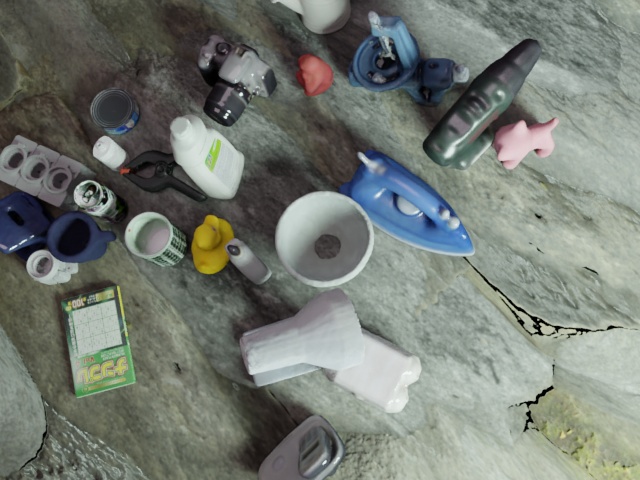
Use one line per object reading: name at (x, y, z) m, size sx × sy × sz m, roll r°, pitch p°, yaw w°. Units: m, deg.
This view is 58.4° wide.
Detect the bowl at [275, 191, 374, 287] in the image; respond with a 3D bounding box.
bowl at (0.009, 0.004, 0.992) m, size 0.167 × 0.075 × 0.167 m, roll -1°, pitch 78°, yaw 5°

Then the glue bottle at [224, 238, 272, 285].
glue bottle at (-0.127, 0.028, 0.948) m, size 0.037 × 0.173 × 0.078 m, roll -42°, pitch 77°, yaw -4°

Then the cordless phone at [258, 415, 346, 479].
cordless phone at (-0.033, 0.345, 0.866) m, size 0.094 × 0.185 × 0.147 m, roll 44°, pitch 85°, yaw 12°

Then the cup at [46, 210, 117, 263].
cup at (-0.407, 0.002, 1.018) m, size 0.117 × 0.095 × 0.092 m, roll -3°, pitch 78°, yaw 5°

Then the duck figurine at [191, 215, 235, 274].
duck figurine at (-0.195, 0.005, 1.003) m, size 0.077 × 0.086 × 0.104 m, roll 12°, pitch 79°, yaw 8°

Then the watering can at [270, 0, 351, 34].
watering can at (-0.005, -0.464, 1.031) m, size 0.173 × 0.194 × 0.101 m, roll -40°, pitch 77°, yaw -4°

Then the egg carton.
egg carton at (0.084, 0.212, 0.943) m, size 0.150 × 0.069 × 0.107 m, roll 25°, pitch 81°, yaw 10°

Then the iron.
iron at (0.158, -0.062, 0.958) m, size 0.258 × 0.141 × 0.119 m, roll 34°, pitch 83°, yaw 11°

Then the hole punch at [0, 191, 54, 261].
hole punch at (-0.549, -0.032, 1.039) m, size 0.108 × 0.091 × 0.101 m, roll 42°, pitch 84°, yaw 12°

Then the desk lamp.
desk lamp at (-0.033, 0.162, 0.890) m, size 0.203 × 0.213 × 0.118 m, roll -18°, pitch 77°, yaw 1°

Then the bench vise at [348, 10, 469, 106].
bench vise at (0.148, -0.321, 0.974) m, size 0.207 × 0.220 × 0.121 m, roll -6°, pitch 77°, yaw 4°

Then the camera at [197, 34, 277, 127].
camera at (-0.172, -0.291, 1.057) m, size 0.143 × 0.101 × 0.137 m, roll 28°, pitch 82°, yaw 10°

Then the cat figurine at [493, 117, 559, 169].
cat figurine at (0.347, -0.173, 0.978) m, size 0.128 × 0.118 × 0.067 m, roll -23°, pitch 77°, yaw 0°

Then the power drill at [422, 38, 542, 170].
power drill at (0.258, -0.203, 0.945) m, size 0.075 × 0.208 × 0.230 m, roll 42°, pitch 84°, yaw 12°

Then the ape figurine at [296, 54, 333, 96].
ape figurine at (-0.015, -0.310, 1.052) m, size 0.076 × 0.092 × 0.078 m, roll 7°, pitch 79°, yaw 7°
